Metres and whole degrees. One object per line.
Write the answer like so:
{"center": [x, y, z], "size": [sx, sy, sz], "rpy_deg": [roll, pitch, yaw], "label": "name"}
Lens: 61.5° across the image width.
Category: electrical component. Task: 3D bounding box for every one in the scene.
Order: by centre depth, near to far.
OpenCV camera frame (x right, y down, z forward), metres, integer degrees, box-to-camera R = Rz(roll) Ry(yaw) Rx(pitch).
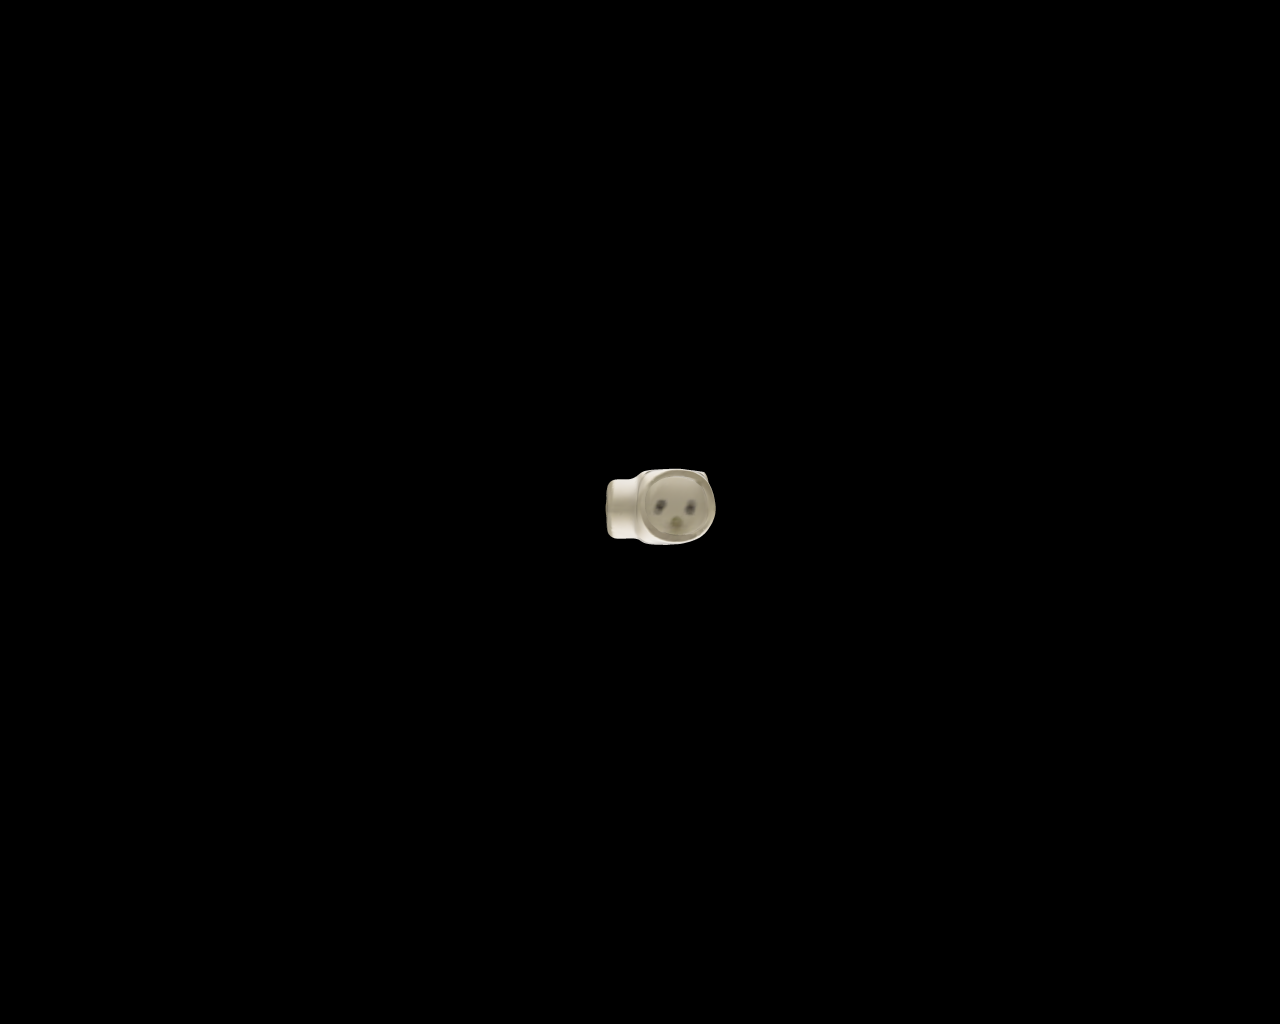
{"center": [0.001, -0.003, 0.650], "size": [0.079, 0.043, 0.077], "rpy_deg": [0, -2, -4], "label": "electrical component"}
